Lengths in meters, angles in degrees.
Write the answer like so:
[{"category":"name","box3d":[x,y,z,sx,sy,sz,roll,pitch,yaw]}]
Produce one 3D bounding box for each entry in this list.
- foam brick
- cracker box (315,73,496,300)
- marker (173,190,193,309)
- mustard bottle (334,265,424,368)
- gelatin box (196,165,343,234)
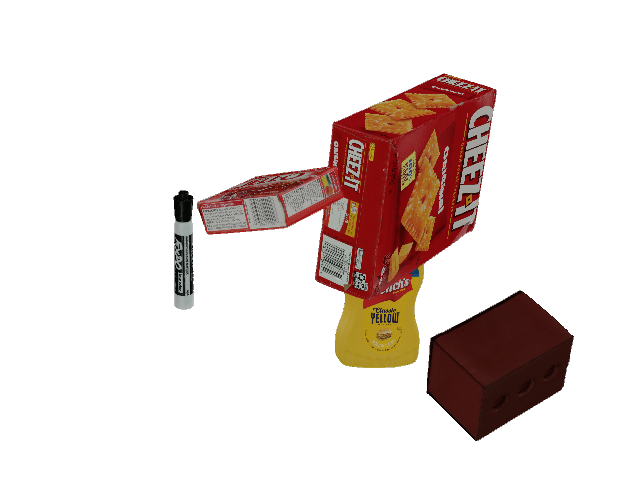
[{"category":"foam brick","box3d":[0.113,0.079,0.676,0.078,0.053,0.051,-25,46,-26]},{"category":"cracker box","box3d":[0.087,-0.056,1.037,0.072,0.164,0.213,22,31,29]},{"category":"marker","box3d":[-0.133,0.009,1.034,0.020,0.121,0.020,2,23,-1]},{"category":"mustard bottle","box3d":[0.070,0.048,1.222,0.096,0.192,0.058,0,14,-11]},{"category":"gelatin box","box3d":[-0.039,-0.032,0.825,0.089,0.030,0.073,-4,17,41]}]
